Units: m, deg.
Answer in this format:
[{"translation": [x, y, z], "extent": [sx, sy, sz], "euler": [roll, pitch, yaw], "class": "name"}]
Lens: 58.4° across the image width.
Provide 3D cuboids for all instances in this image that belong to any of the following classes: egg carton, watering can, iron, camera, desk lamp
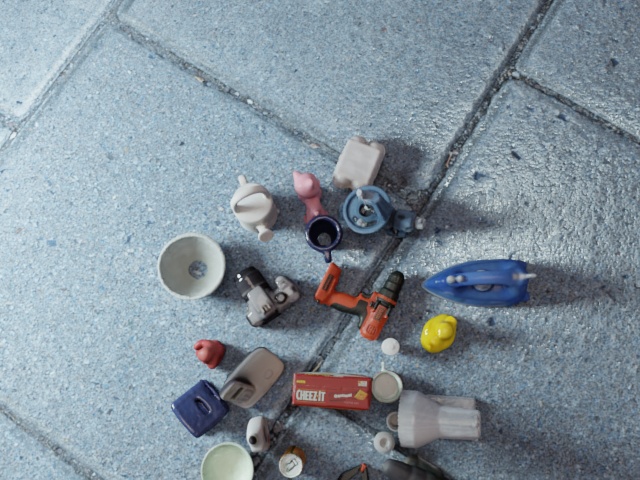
[{"translation": [0.098, -0.190, 1.458], "extent": [0.107, 0.069, 0.150], "euler": [20, 80, 5], "class": "egg carton"}, {"translation": [-0.156, -0.080, 1.377], "extent": [0.172, 0.194, 0.101], "euler": [44, 83, 9], "class": "watering can"}, {"translation": [0.376, 0.097, 1.356], "extent": [0.258, 0.141, 0.119], "euler": [-3, 78, 1], "class": "iron"}, {"translation": [-0.136, 0.122, 1.383], "extent": [0.143, 0.101, 0.137], "euler": [-35, 80, -6], "class": "camera"}, {"translation": [0.263, 0.393, 1.262], "extent": [0.203, 0.213, 0.118], "euler": [2, 78, 2], "class": "desk lamp"}]

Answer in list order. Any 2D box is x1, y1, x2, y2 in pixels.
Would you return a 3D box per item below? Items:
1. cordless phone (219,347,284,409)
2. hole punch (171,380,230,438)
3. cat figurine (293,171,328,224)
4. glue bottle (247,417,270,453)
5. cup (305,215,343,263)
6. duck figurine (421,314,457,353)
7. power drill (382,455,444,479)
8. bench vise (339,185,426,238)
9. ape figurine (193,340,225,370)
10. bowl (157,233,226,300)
[{"translation": [-0.160, 0.313, 1.302], "extent": [0.094, 0.185, 0.148], "euler": [38, 82, 9], "class": "cordless phone"}, {"translation": [-0.278, 0.391, 1.336], "extent": [0.101, 0.091, 0.108], "euler": [-42, 80, -7], "class": "hole punch"}, {"translation": [-0.024, -0.111, 1.420], "extent": [0.067, 0.118, 0.128], "euler": [-18, 78, -2], "class": "cat figurine"}, {"translation": [-0.141, 0.441, 1.281], "extent": [0.037, 0.173, 0.078], "euler": [-15, 78, -1], "class": "glue bottle"}, {"translation": [0.013, 0.005, 1.407], "extent": [0.091, 0.095, 0.118], "euler": [-11, 78, -1], "class": "cup"}, {"translation": [0.287, 0.222, 1.361], "extent": [0.077, 0.086, 0.104], "euler": [40, 82, 9], "class": "duck figurine"}, {"translation": [0.228, 0.530, 1.237], "extent": [0.229, 0.208, 0.076], "euler": [28, 80, 7], "class": "power drill"}, {"translation": [0.149, -0.079, 1.357], "extent": [0.207, 0.220, 0.121], "euler": [-4, 78, 1], "class": "bench vise"}, {"translation": [-0.266, 0.270, 1.360], "extent": [0.076, 0.092, 0.078], "euler": [-18, 78, -2], "class": "ape figurine"}, {"translation": [-0.308, 0.069, 1.411], "extent": [0.167, 0.075, 0.167], "euler": [0, 78, 1], "class": "bowl"}]
